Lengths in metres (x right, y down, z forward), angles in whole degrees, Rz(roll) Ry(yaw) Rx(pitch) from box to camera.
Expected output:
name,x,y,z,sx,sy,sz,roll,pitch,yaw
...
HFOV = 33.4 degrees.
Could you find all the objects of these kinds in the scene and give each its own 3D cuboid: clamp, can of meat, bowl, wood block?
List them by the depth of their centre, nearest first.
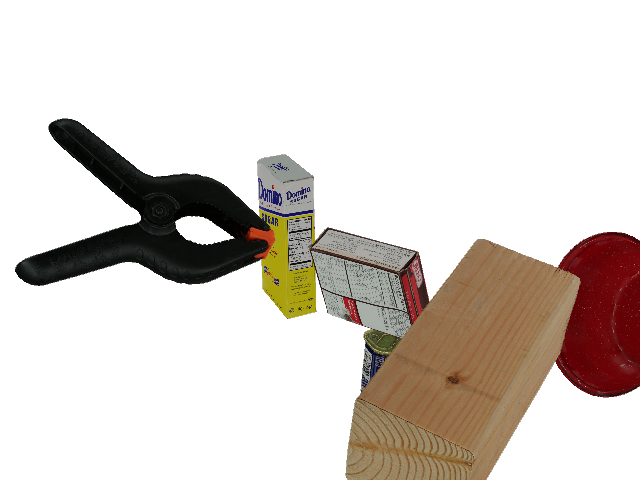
name,x,y,z,sx,sy,sz,roll,pitch,yaw
clamp,-0.117,-0.023,0.730,0.171,0.120,0.039,4,-17,-17
wood block,0.109,0.100,0.796,0.091,0.090,0.205,23,43,21
bowl,0.294,0.072,1.015,0.161,0.162,0.055,0,0,-27
can of meat,0.102,0.157,1.331,0.102,0.084,0.057,-6,27,-21

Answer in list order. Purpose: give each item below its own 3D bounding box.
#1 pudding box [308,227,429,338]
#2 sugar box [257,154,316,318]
name,x,y,z,sx,sy,sz,roll,pitch,yaw
pudding box,0.049,0.042,1.034,0.114,0.090,0.039,14,44,35
sugar box,-0.041,-0.005,1.278,0.048,0.176,0.093,-13,25,-19
